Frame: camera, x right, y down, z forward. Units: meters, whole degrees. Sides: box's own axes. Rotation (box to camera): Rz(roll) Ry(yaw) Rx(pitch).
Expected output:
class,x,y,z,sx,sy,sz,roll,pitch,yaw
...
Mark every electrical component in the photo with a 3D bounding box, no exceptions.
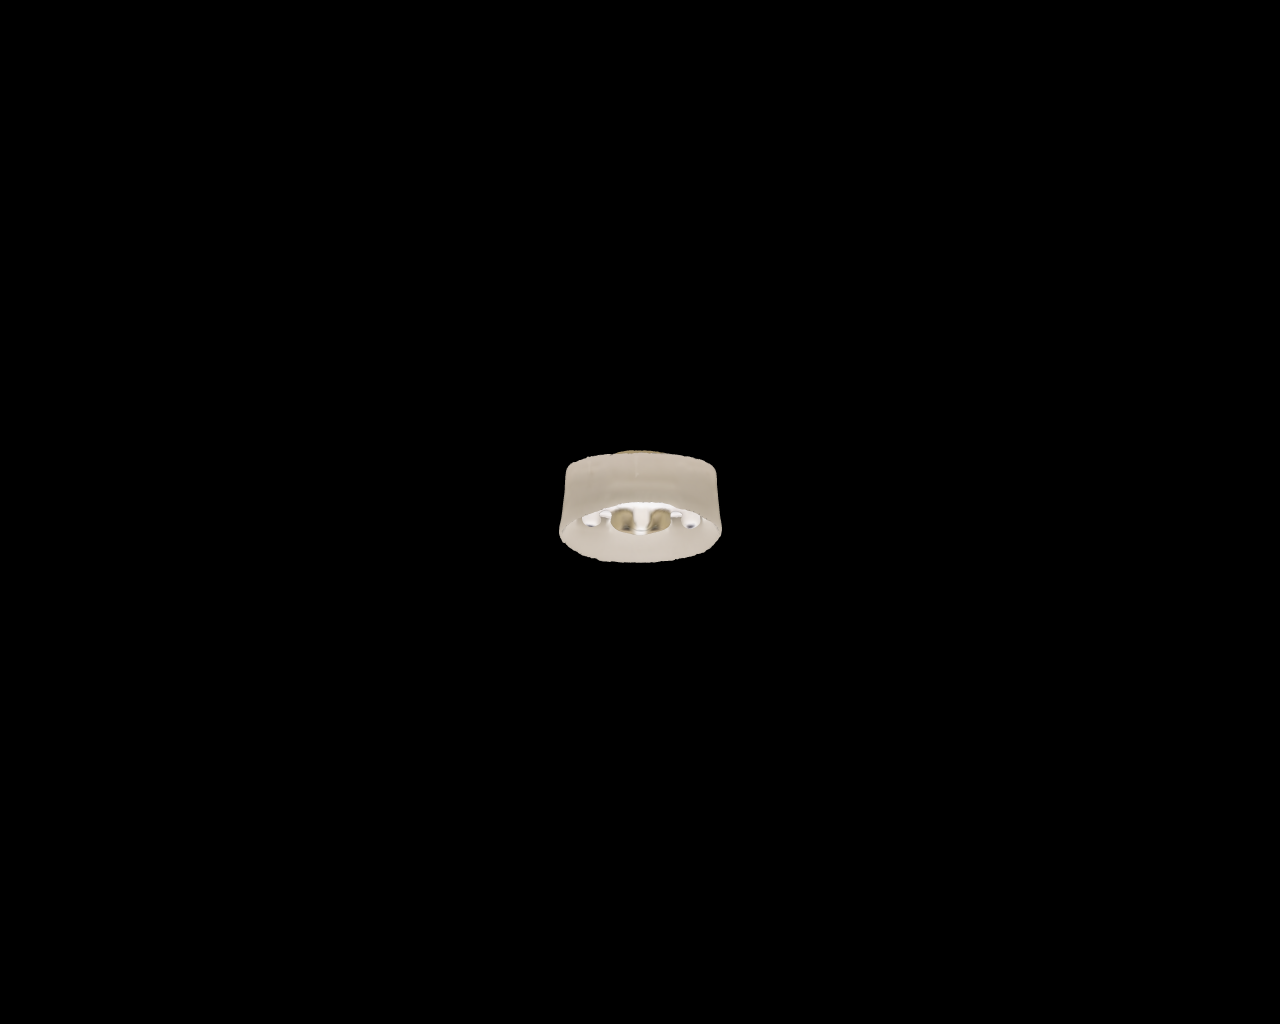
class,x,y,z,sx,sy,sz,roll,pitch,yaw
electrical component,0.001,-0.003,0.650,0.099,0.064,0.099,0,-9,0
